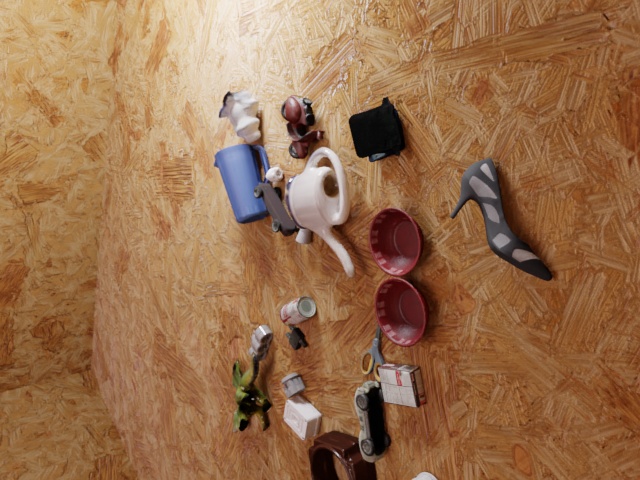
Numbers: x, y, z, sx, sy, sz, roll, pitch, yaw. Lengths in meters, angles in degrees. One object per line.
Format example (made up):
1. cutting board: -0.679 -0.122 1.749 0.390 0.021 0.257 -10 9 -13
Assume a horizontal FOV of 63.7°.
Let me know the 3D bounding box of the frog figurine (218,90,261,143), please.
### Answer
1. frog figurine: -0.239 -0.400 1.669 0.135 0.160 0.125 -50 -3 30

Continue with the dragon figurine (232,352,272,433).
1. dragon figurine: -0.269 0.517 1.804 0.122 0.404 0.245 -5 20 -30

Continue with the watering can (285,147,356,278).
1. watering can: 0.004 -0.070 1.385 0.104 0.348 0.223 -6 -2 -38
